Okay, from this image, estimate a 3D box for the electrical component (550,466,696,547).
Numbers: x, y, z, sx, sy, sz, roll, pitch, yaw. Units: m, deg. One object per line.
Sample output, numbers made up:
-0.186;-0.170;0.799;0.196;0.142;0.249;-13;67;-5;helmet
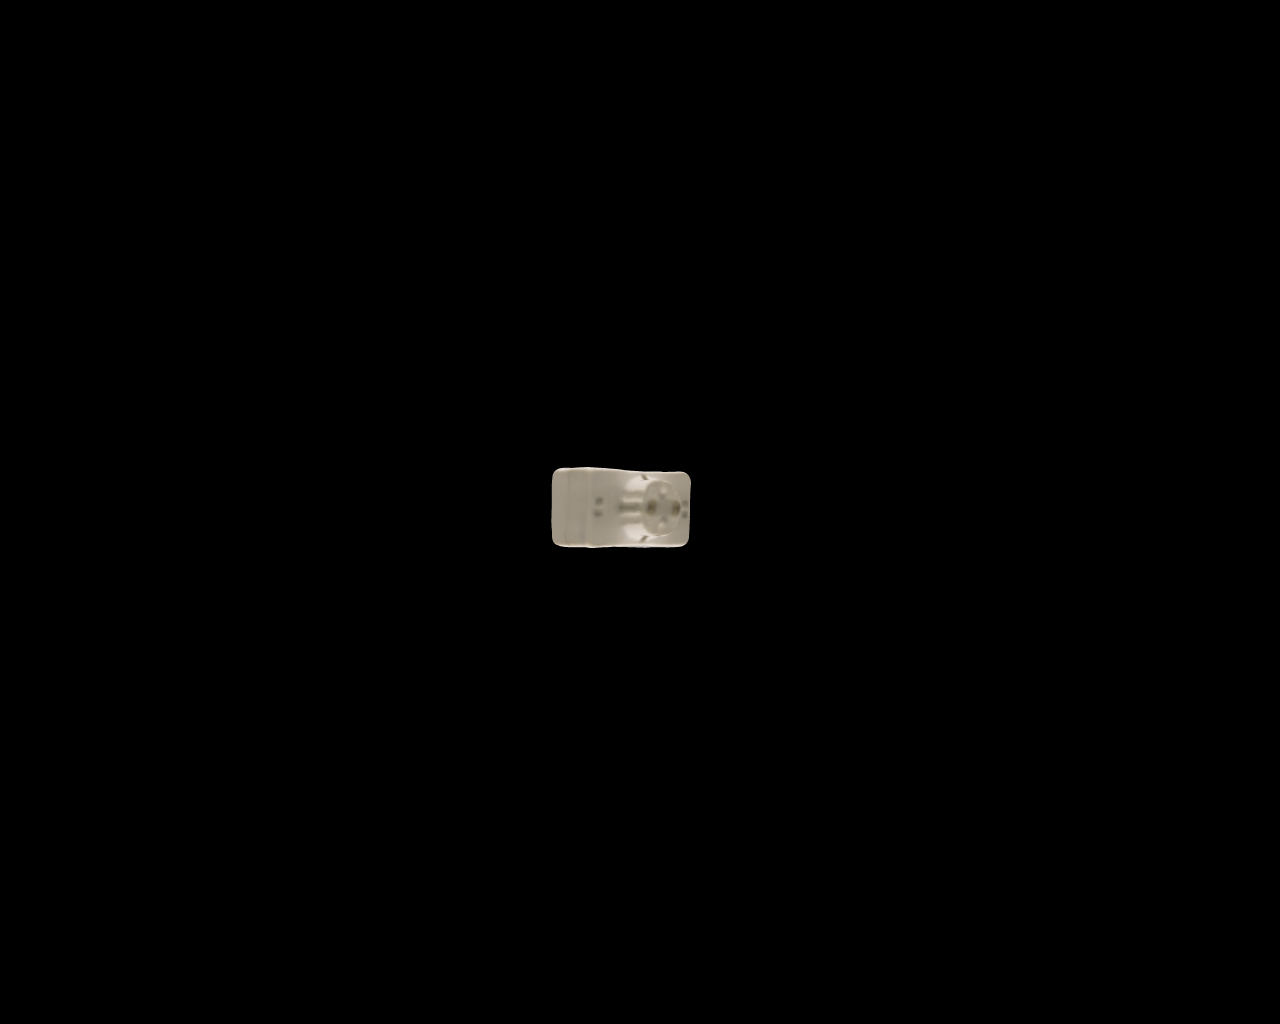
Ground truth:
0.001;-0.003;0.650;0.083;0.047;0.075;2;-2;-40;electrical component
